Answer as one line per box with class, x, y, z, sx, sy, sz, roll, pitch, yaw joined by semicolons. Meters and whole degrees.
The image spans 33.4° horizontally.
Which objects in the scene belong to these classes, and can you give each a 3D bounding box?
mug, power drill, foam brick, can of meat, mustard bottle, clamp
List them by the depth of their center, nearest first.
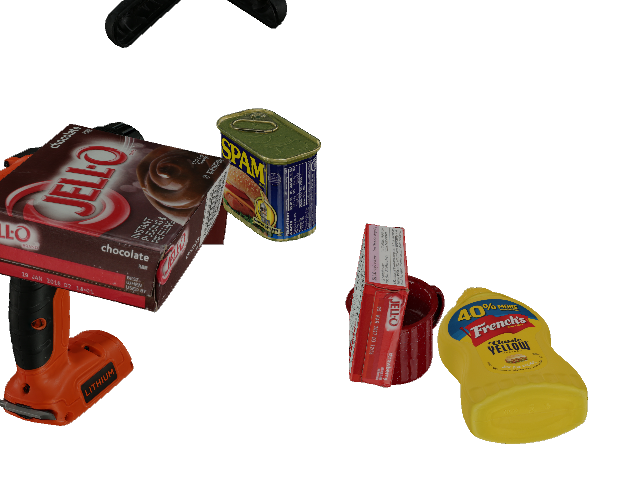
power drill;-0.177;0.020;0.755;0.057;0.188;0.184;8;24;24
clamp;-0.077;-0.191;0.755;0.120;0.039;0.171;3;45;4
mustard bottle;0.151;0.094;0.908;0.096;0.058;0.191;-9;27;-3
can of meat;-0.046;-0.056;0.927;0.057;0.084;0.102;-20;37;-30
mug;0.083;0.088;1.104;0.117;0.081;0.093;-30;42;-31
foam brick;-0.142;-0.030;1.157;0.078;0.051;0.053;1;27;-9

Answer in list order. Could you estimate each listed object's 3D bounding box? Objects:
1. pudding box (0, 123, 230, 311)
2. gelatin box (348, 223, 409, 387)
pudding box;-0.102;-0.015;0.514;0.090;0.039;0.113;14;25;5
gelatin box;0.038;0.041;0.697;0.030;0.073;0.089;7;26;-2
